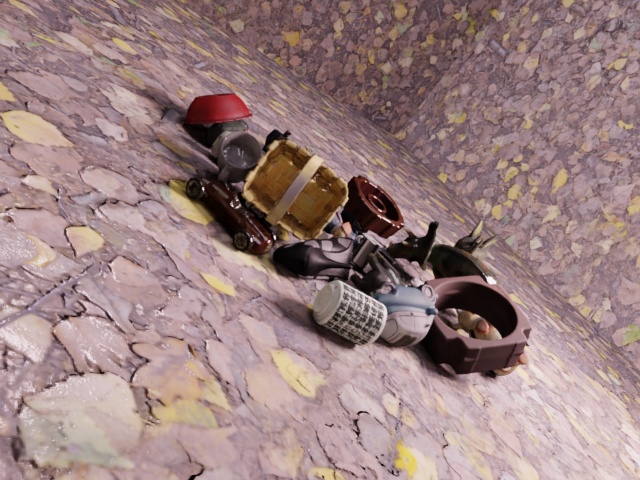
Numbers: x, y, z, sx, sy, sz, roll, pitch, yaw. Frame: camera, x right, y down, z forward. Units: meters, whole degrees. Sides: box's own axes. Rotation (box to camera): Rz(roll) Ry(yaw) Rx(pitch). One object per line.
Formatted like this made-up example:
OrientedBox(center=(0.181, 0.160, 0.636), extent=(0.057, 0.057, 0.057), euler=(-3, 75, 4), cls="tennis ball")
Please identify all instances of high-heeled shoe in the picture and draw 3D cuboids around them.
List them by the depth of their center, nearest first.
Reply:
OrientedBox(center=(-0.010, 0.031, 1.041), extent=(0.145, 0.086, 0.249), euler=(8, 3, 0), cls="high-heeled shoe")

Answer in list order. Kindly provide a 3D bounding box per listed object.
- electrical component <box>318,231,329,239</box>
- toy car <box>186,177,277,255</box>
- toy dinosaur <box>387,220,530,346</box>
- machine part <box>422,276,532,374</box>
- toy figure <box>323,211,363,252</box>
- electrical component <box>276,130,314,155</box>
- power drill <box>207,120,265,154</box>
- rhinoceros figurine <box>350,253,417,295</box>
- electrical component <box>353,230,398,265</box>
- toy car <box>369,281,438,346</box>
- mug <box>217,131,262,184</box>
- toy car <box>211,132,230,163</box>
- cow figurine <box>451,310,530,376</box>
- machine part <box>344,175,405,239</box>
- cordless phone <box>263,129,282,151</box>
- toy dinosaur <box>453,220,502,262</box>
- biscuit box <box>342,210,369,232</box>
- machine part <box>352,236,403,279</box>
OrientedBox(center=(-0.002, -0.004, 1.161), extent=(0.094, 0.021, 0.063), euler=(30, 21, -24), cls="electrical component")
OrientedBox(center=(-0.156, -0.051, 0.952), extent=(0.202, 0.053, 0.089), euler=(47, 24, 20), cls="toy car")
OrientedBox(center=(0.353, 0.088, 1.318), extent=(0.405, 0.131, 0.192), euler=(35, -14, 32), cls="toy dinosaur")
OrientedBox(center=(0.301, 0.168, 1.090), extent=(0.201, 0.087, 0.202), euler=(-4, 36, -16), cls="machine part")
OrientedBox(center=(0.034, -0.029, 1.225), extent=(0.058, 0.064, 0.154), euler=(-30, 69, -30), cls="toy figure")
OrientedBox(center=(-0.057, -0.221, 1.308), extent=(0.102, 0.045, 0.078), euler=(41, 1, 19), cls="electrical component")
OrientedBox(center=(-0.160, -0.223, 1.297), extent=(0.207, 0.086, 0.232), euler=(44, 19, 3), cls="power drill")
OrientedBox(center=(0.140, 0.090, 1.096), extent=(0.112, 0.073, 0.190), euler=(41, 9, 29), cls="rhinoceros figurine")
OrientedBox(center=(0.125, 0.028, 1.278), extent=(0.119, 0.047, 0.075), euler=(44, 20, 15), cls="electrical component")
OrientedBox(center=(0.150, 0.141, 0.988), extent=(0.161, 0.109, 0.103), euler=(12, 49, -35), cls="toy car")
OrientedBox(center=(-0.172, -0.149, 1.087), extent=(0.081, 0.109, 0.107), euler=(29, -23, -7), cls="mug")
OrientedBox(center=(-0.145, -0.160, 1.183), extent=(0.201, 0.073, 0.056), euler=(33, 20, -14), cls="toy car")
OrientedBox(center=(0.374, 0.215, 1.217), extent=(0.195, 0.085, 0.127), euler=(61, -17, 23), cls="cow figurine")
OrientedBox(center=(0.133, -0.082, 1.346), extent=(0.179, 0.056, 0.179), euler=(33, 29, -22), cls="machine part")
OrientedBox(center=(-0.068, -0.217, 1.449), extent=(0.147, 0.088, 0.184), euler=(43, 15, 15), cls="cordless phone")
OrientedBox(center=(0.432, 0.036, 1.563), extent=(0.105, 0.198, 0.471), euler=(38, 13, 9), cls="toy dinosaur")
OrientedBox(center=(0.098, -0.081, 1.458), extent=(0.059, 0.063, 0.203), euler=(33, 20, -17), cls="biscuit box")
OrientedBox(center=(0.130, 0.059, 1.194), extent=(0.139, 0.039, 0.084), euler=(43, 59, -10), cls="machine part")
